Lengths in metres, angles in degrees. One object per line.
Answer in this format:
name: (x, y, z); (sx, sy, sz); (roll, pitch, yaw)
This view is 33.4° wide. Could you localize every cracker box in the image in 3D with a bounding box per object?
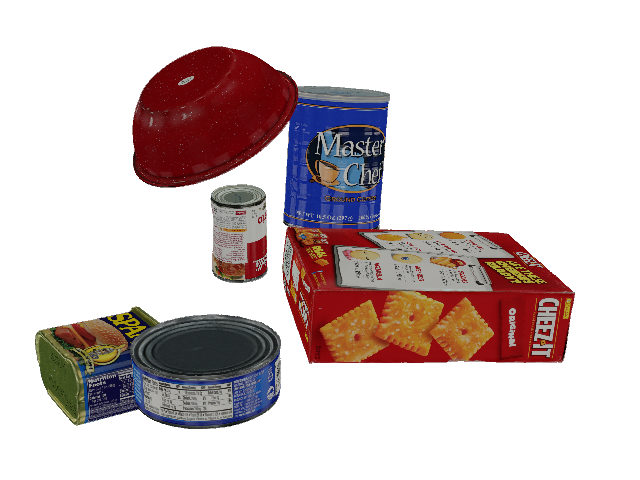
cracker box: (0.083, 0.046, 0.912); (0.213, 0.072, 0.164); (2, 18, -11)

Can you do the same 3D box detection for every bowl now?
bowl: (-0.103, -0.118, 0.919); (0.162, 0.055, 0.162); (-19, 37, 15)

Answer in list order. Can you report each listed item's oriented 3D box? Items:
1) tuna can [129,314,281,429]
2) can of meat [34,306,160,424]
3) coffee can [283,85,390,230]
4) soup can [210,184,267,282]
tuna can: (-0.065, 0.074, 0.611); (0.086, 0.034, 0.086); (-1, 19, 0)
can of meat: (-0.163, 0.095, 0.817); (0.083, 0.057, 0.102); (-11, 20, -30)
coffee can: (0.016, -0.085, 1.104); (0.103, 0.140, 0.103); (3, 12, -1)
soup can: (-0.099, -0.009, 1.289); (0.068, 0.102, 0.068); (0, 25, 0)
